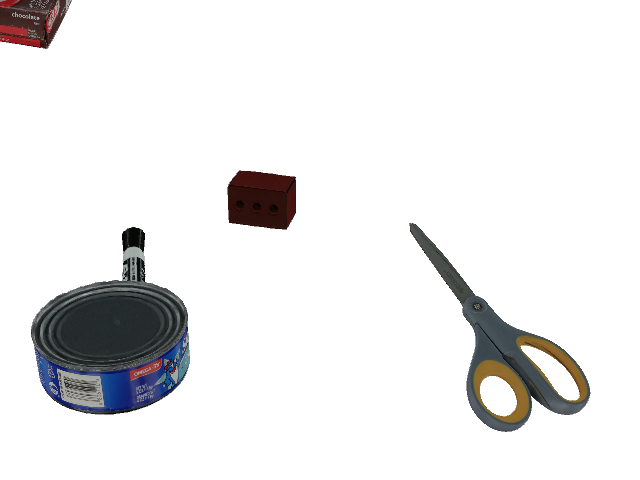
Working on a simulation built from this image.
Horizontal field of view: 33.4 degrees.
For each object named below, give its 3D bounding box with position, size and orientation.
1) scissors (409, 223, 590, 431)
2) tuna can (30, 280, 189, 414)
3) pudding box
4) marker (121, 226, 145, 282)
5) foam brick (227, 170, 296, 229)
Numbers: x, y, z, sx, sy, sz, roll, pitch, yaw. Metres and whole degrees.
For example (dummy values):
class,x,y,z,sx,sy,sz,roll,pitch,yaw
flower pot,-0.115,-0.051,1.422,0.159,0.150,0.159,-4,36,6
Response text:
class,x,y,z,sx,sy,sz,roll,pitch,yaw
scissors,0.110,0.067,0.801,0.096,0.016,0.202,-34,60,-28
tuna can,-0.116,0.059,0.597,0.086,0.034,0.086,0,30,0
pudding box,-0.254,-0.203,0.874,0.090,0.039,0.113,9,36,-4
marker,-0.145,0.031,0.827,0.020,0.020,0.121,0,40,-10
foam brick,-0.073,-0.051,1.333,0.078,0.053,0.051,7,28,12
